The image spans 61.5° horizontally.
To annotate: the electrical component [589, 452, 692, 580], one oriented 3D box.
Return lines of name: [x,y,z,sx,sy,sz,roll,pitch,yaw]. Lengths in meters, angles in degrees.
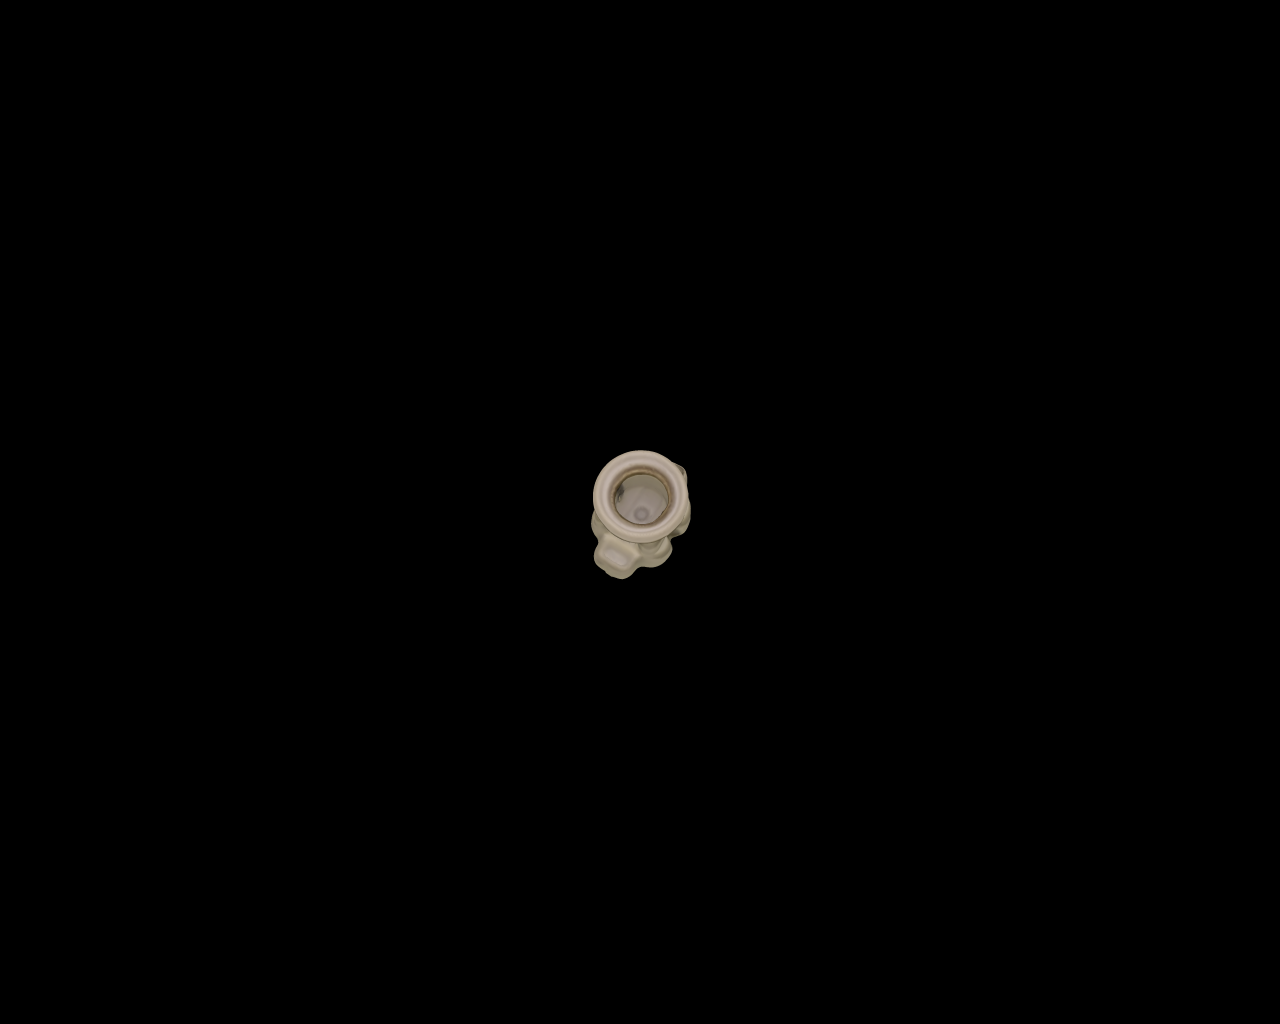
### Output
electrical component: [0.001,-0.003,0.650,0.058,0.078,0.057,30,-15,9]
